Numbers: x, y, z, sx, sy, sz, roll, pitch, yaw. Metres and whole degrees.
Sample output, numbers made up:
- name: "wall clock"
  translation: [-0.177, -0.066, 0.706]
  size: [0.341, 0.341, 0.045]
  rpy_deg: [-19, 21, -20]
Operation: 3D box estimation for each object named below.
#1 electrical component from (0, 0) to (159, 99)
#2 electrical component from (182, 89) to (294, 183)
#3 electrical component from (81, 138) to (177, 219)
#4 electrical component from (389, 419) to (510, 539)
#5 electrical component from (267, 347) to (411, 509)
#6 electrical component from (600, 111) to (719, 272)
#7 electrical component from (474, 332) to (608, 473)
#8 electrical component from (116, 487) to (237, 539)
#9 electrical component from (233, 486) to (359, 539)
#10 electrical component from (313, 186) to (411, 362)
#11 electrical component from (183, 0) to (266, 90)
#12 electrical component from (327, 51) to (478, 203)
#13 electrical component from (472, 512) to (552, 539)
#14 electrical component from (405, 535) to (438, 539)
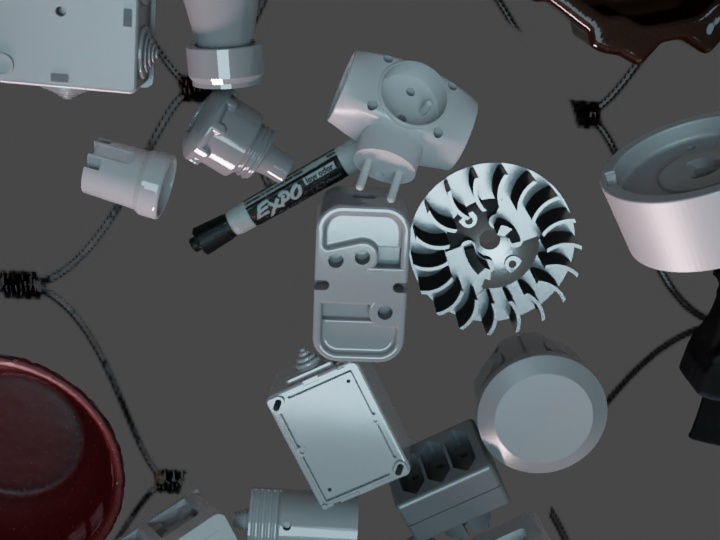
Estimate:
- name: "electrical component"
  translation: [-0.161, -0.145, 0.596]
  size: [0.100, 0.048, 0.099]
  rpy_deg: [5, 109, -3]
- name: "electrical component"
  translation: [-0.069, -0.073, 0.626]
  size: [0.062, 0.048, 0.048]
  rpy_deg: [30, 106, -19]
- name: "electrical component"
  translation: [-0.136, -0.055, 0.633]
  size: [0.046, 0.040, 0.040]
  rpy_deg: [17, 108, -1]
- name: "electrical component"
  translation: [0.062, 0.149, 0.702]
  size: [0.066, 0.047, 0.076]
  rpy_deg: [-25, 124, 5]
- name: "electrical component"
  translation: [-0.014, 0.088, 0.676]
  size: [0.062, 0.061, 0.096]
  rpy_deg: [-25, 101, 8]
- name: "electrical component"
  translation: [0.198, -0.040, 0.612]
  size: [0.108, 0.108, 0.060]
  rpy_deg: [-21, 114, 6]
- name: "electrical component"
  translation: [0.111, 0.083, 0.679]
  size: [0.080, 0.051, 0.080]
  rpy_deg: [0, 109, -1]
- name: "electrical component"
  translation: [-0.102, 0.255, 0.704]
  size: [0.105, 0.060, 0.186]
  rpy_deg: [-31, 109, -22]
- name: "electrical component"
  translation: [-0.043, 0.166, 0.707]
  size: [0.081, 0.043, 0.043]
  rpy_deg: [4, 109, -3]
- name: "electrical component"
  translation: [0.000, 0.000, 0.643]
  size: [0.054, 0.059, 0.095]
  rpy_deg: [2, 109, -2]
- name: "electrical component"
  translation: [-0.076, -0.132, 0.605]
  size: [0.045, 0.045, 0.055]
  rpy_deg: [-2, 109, -1]
- name: "electrical component"
  translation: [0.019, -0.076, 0.614]
  size: [0.077, 0.044, 0.079]
  rpy_deg: [21, 67, -8]
- name: "electrical component"
  translation: [0.116, 0.215, 0.721]
  size: [0.050, 0.055, 0.089]
  rpy_deg: [-27, 107, 7]
- name: "electrical component"
  translation: [-0.005, 0.260, 0.685]
  size: [0.186, 0.060, 0.105]
  rpy_deg: [-22, 107, -25]
